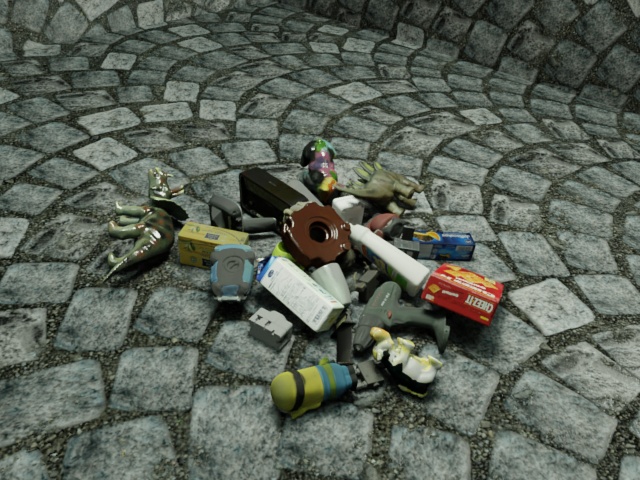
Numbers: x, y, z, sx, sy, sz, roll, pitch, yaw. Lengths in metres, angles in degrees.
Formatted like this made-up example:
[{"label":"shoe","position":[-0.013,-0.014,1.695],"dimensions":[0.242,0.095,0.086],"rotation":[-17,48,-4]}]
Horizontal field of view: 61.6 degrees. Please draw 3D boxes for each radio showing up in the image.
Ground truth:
[{"label":"radio","position":[-0.137,-0.106,1.551],"dimensions":[0.073,0.131,0.230],"rotation":[-28,49,-37]}]

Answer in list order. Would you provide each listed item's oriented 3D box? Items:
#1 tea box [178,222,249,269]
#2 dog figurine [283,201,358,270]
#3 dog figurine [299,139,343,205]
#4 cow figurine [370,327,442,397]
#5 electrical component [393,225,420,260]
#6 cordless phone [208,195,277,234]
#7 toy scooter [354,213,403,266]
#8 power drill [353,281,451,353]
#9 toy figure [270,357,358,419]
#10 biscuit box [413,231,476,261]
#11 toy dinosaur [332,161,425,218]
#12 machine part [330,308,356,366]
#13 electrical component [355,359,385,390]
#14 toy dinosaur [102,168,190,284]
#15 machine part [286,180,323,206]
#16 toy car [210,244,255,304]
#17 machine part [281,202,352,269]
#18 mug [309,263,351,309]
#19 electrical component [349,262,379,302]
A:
[{"label":"tea box","position":[-0.274,0.022,1.390],"dimensions":[0.170,0.098,0.068],"rotation":[9,36,6]},{"label":"dog figurine","position":[0.000,-0.007,1.418],"dimensions":[0.172,0.121,0.191],"rotation":[9,27,-44]},{"label":"dog figurine","position":[0.018,-0.206,1.681],"dimensions":[0.108,0.191,0.219],"rotation":[-1,22,-20]},{"label":"cow figurine","position":[0.168,0.257,1.143],"dimensions":[0.167,0.068,0.098],"rotation":[30,85,6]},{"label":"electrical component","position":[0.233,0.023,1.450],"dimensions":[0.075,0.119,0.048],"rotation":[11,37,2]},{"label":"cordless phone","position":[-0.206,-0.056,1.460],"dimensions":[0.184,0.146,0.089],"rotation":[-6,46,-12]},{"label":"toy scooter","position":[0.137,-0.014,1.501],"dimensions":[0.184,0.075,0.135],"rotation":[-45,42,-14]},{"label":"power drill","position":[0.196,0.199,1.255],"dimensions":[0.207,0.085,0.232],"rotation":[8,35,13]},{"label":"toy figure","position":[-0.012,0.289,1.083],"dimensions":[0.180,0.089,0.082],"rotation":[-10,34,-17]},{"label":"biscuit box","position":[0.333,0.015,1.523],"dimensions":[0.203,0.059,0.063],"rotation":[3,37,-6]},{"label":"toy dinosaur","position":[0.183,-0.154,1.610],"dimensions":[0.199,0.105,0.471],"rotation":[31,19,17]},{"label":"machine part","position":[0.051,0.226,1.198],"dimensions":[0.039,0.084,0.139],"rotation":[23,42,-19]},{"label":"electrical component","position":[0.109,0.290,1.155],"dimensions":[0.094,0.021,0.063],"rotation":[-10,40,-22]},{"label":"toy dinosaur","position":[-0.446,-0.019,1.411],"dimensions":[0.192,0.131,0.405],"rotation":[-1,44,-9]},{"label":"machine part","position":[-0.046,-0.108,1.614],"dimensions":[0.079,0.079,0.243],"rotation":[-15,43,-26]},{"label":"toy car","position":[-0.209,0.094,1.298],"dimensions":[0.109,0.102,0.162],"rotation":[-2,54,-4]},{"label":"machine part","position":[-0.007,-0.011,1.345],"dimensions":[0.179,0.056,0.179],"rotation":[9,60,-17]},{"label":"mug","position":[0.035,0.124,1.321],"dimensions":[0.081,0.109,0.107],"rotation":[-31,68,14]},{"label":"electrical component","position":[0.113,0.106,1.354],"dimensions":[0.045,0.078,0.102],"rotation":[18,39,26]}]
